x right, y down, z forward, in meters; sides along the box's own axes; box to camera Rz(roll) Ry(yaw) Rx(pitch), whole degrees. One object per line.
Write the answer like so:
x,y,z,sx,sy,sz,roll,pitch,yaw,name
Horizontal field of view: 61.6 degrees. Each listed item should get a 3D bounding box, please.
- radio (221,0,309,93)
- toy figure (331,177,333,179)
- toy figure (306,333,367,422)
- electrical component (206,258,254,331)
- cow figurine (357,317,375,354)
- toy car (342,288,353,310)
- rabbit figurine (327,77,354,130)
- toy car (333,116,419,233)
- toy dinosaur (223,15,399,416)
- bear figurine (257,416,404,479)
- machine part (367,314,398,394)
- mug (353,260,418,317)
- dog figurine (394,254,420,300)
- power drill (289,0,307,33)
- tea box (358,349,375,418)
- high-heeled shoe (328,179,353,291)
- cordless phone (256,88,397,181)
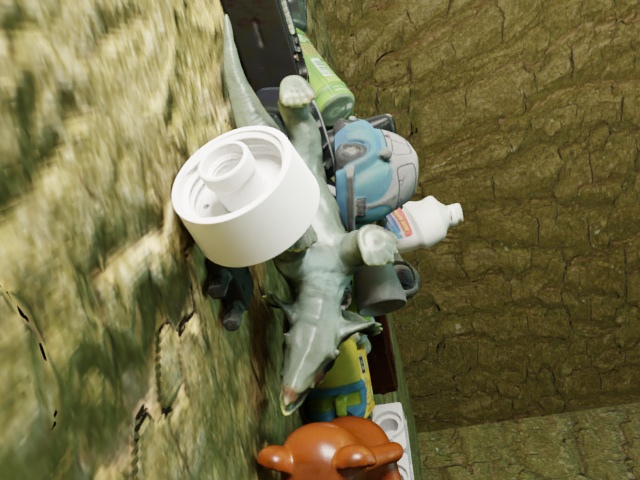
-0.077,-0.298,0.731,0.131,0.073,0.229,-87,164,-57,radio
0.009,-0.115,1.072,0.058,0.064,0.154,-3,80,-58,toy figure
0.013,0.171,0.677,0.089,0.082,0.180,2,83,-51,toy figure
-0.077,0.032,0.477,0.094,0.021,0.063,-89,165,-58,electrical component
0.064,0.144,1.069,0.098,0.068,0.167,54,22,-56,cow figurine
-0.014,0.020,0.719,0.089,0.053,0.201,21,-45,45,toy car
-0.018,-0.220,0.990,0.170,0.121,0.159,98,-18,-55,rabbit figurine
0.066,-0.081,0.645,0.162,0.103,0.109,-87,177,-53,toy car
-0.030,-0.031,0.581,0.192,0.131,0.405,114,-39,-62,toy dinosaur
0.021,0.239,0.529,0.195,0.120,0.132,37,46,-74,bear figurine
0.117,0.235,1.236,0.201,0.087,0.200,-92,167,-54,machine part
0.104,0.062,0.902,0.080,0.110,0.107,49,24,-63,mug
0.100,0.015,0.981,0.121,0.191,0.172,-52,150,-14,dog figurine
-0.075,-0.526,1.054,0.207,0.086,0.232,78,7,-64,power drill
0.036,0.217,0.804,0.169,0.068,0.098,37,43,-75,tea box
-0.002,-0.003,0.877,0.145,0.086,0.248,-16,86,-65,high-heeled shoe
0.011,-0.150,0.722,0.146,0.184,0.089,70,1,-45,cordless phone
